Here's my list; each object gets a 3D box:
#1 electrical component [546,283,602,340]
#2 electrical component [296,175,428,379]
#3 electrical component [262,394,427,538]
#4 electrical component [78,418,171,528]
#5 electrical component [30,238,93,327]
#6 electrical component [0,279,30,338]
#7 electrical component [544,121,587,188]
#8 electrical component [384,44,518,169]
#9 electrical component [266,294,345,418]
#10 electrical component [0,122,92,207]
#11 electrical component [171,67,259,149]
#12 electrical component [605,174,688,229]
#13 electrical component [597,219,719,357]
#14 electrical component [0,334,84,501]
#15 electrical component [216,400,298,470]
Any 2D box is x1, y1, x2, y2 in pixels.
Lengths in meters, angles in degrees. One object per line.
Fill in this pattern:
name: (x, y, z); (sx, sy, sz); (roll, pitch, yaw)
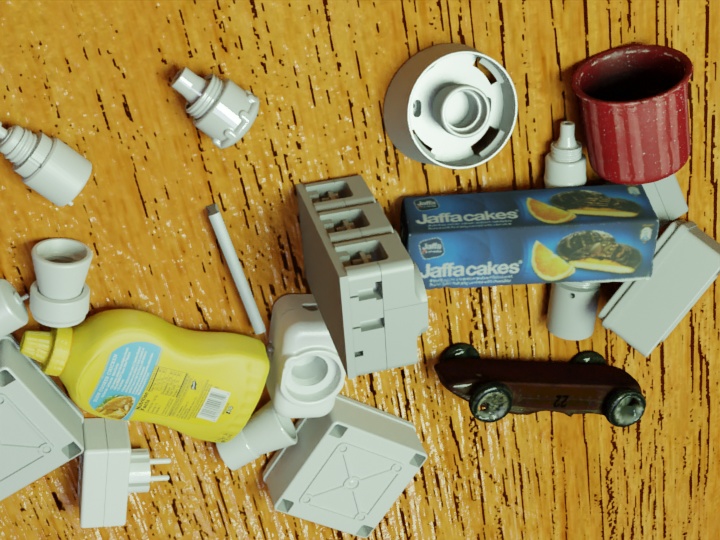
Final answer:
electrical component: (0.192, 0.017, 0.959); (0.043, 0.043, 0.081); (-6, 121, -15)
electrical component: (0.000, 0.000, 0.823); (0.062, 0.150, 0.089); (-11, 122, -11)
electrical component: (-0.014, 0.177, 0.979); (0.109, 0.056, 0.108); (25, 109, -28)
electrical component: (-0.201, 0.172, 0.922); (0.076, 0.047, 0.083); (1, 119, -18)
electrical component: (-0.228, 0.010, 0.819); (0.045, 0.045, 0.055); (1, 120, -19)
electrical component: (-0.291, 0.038, 0.818); (0.078, 0.040, 0.040); (-29, 124, 1)
electrical component: (0.171, -0.093, 0.893); (0.035, 0.035, 0.061); (-10, 119, -12)
electrical component: (0.071, -0.126, 0.839); (0.099, 0.064, 0.099); (-5, 107, -15)
electrical component: (-0.046, 0.075, 0.907); (0.054, 0.059, 0.095); (0, 119, -18)
electrical component: (-0.229, -0.079, 0.769); (0.040, 0.040, 0.078); (-45, 122, 11)
electrical component: (-0.108, -0.122, 0.781); (0.062, 0.048, 0.048); (37, 104, -25)
electrical component: (0.229, -0.064, 0.921); (0.077, 0.047, 0.065); (-32, 124, 2)
electrical component: (0.268, 0.013, 0.941); (0.056, 0.109, 0.108); (40, 107, 14)
electrical component: (-0.294, 0.122, 0.856); (0.109, 0.056, 0.108); (-30, 124, 1)
electrical component: (-0.094, 0.148, 0.946); (0.065, 0.044, 0.044); (-29, 124, 6)
